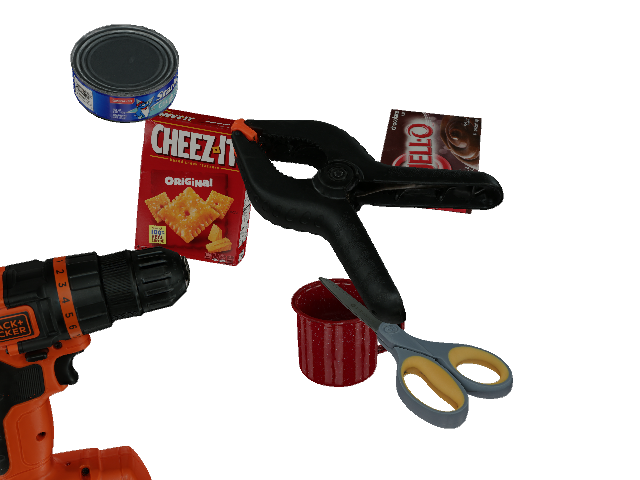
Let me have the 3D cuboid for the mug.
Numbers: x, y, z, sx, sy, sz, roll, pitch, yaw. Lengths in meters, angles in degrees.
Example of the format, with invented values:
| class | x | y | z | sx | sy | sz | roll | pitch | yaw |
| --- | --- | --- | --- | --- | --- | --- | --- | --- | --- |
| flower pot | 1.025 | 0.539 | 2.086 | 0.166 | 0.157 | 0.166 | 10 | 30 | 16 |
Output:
| class | x | y | z | sx | sy | sz | roll | pitch | yaw |
| --- | --- | --- | --- | --- | --- | --- | --- | --- | --- |
| mug | 0.029 | 0.094 | 1.095 | 0.117 | 0.081 | 0.093 | -7 | 27 | -12 |

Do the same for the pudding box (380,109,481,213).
| class | x | y | z | sx | sy | sz | roll | pitch | yaw |
| --- | --- | --- | --- | --- | --- | --- | --- | --- | --- |
| pudding box | 0.103 | -0.076 | 1.007 | 0.090 | 0.039 | 0.113 | 7 | 39 | 6 |

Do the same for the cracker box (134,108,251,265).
| class | x | y | z | sx | sy | sz | roll | pitch | yaw |
| --- | --- | --- | --- | --- | --- | --- | --- | --- | --- |
| cracker box | -0.187 | -0.079 | 1.610 | 0.164 | 0.214 | 0.072 | 10 | 20 | 6 |

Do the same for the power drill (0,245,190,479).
| class | x | y | z | sx | sy | sz | roll | pitch | yaw |
| --- | --- | --- | --- | --- | --- | --- | --- | --- | --- |
| power drill | -0.165 | 0.098 | 0.706 | 0.184 | 0.188 | 0.057 | -11 | 25 | -7 |

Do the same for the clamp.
| class | x | y | z | sx | sy | sz | roll | pitch | yaw |
| --- | --- | --- | --- | --- | --- | --- | --- | --- | --- |
| clamp | 0.011 | -0.020 | 0.641 | 0.172 | 0.039 | 0.120 | 20 | 49 | 20 |

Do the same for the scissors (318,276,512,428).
| class | x | y | z | sx | sy | sz | roll | pitch | yaw |
| --- | --- | --- | --- | --- | --- | --- | --- | --- | --- |
| scissors | 0.075 | 0.075 | 0.826 | 0.096 | 0.016 | 0.202 | -8 | 32 | -17 |

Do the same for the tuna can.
| class | x | y | z | sx | sy | sz | roll | pitch | yaw |
| --- | --- | --- | --- | --- | --- | --- | --- | --- | --- |
| tuna can | -0.158 | -0.135 | 0.864 | 0.086 | 0.086 | 0.034 | 0 | -40 | -9 |
